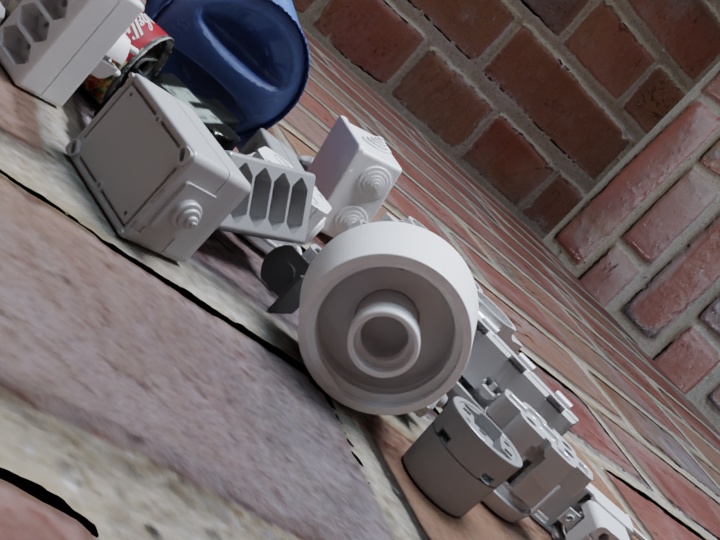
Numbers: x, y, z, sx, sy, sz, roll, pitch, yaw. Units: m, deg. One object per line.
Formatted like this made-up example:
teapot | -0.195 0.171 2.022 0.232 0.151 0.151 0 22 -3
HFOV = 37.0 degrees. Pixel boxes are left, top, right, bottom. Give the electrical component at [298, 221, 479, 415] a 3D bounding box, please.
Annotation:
electrical component | 0.015 0.032 0.620 0.108 0.108 0.060 42 17 -9

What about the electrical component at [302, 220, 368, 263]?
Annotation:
electrical component | 0.000 0.000 0.808 0.078 0.057 0.058 44 11 2

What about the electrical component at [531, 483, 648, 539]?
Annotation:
electrical component | 0.160 0.183 0.733 0.081 0.042 0.063 41 13 -11

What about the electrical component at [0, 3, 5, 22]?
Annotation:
electrical component | -0.228 -0.148 0.580 0.043 0.043 0.062 49 13 28

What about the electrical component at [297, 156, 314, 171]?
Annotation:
electrical component | -0.047 -0.090 1.044 0.035 0.035 0.061 46 9 13

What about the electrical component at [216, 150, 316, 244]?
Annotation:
electrical component | -0.086 -0.048 0.694 0.076 0.047 0.083 9 0 38

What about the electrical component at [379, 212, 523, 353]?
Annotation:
electrical component | 0.069 0.023 0.957 0.089 0.061 0.150 30 17 -52

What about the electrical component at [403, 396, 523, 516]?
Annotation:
electrical component | 0.059 0.110 0.627 0.055 0.047 0.055 42 11 -10

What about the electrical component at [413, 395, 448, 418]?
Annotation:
electrical component | 0.025 0.062 0.700 0.081 0.043 0.043 41 11 -15

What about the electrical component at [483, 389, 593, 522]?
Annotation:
electrical component | 0.103 0.126 0.701 0.078 0.057 0.058 45 11 5

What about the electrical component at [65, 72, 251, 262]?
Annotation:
electrical component | -0.107 -0.051 0.598 0.096 0.061 0.061 51 13 34

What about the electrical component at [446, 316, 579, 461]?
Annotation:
electrical component | 0.103 0.091 0.821 0.121 0.063 0.079 47 11 16

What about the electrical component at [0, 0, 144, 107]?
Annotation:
electrical component | -0.169 -0.143 0.668 0.047 0.083 0.076 50 12 31

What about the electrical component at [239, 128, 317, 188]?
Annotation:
electrical component | -0.060 -0.063 0.857 0.077 0.047 0.065 37 13 -32

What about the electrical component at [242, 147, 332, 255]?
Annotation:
electrical component | -0.063 -0.047 0.775 0.080 0.051 0.080 42 11 -10

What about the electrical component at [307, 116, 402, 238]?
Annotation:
electrical component | -0.011 -0.079 0.965 0.048 0.099 0.099 25 18 -23
